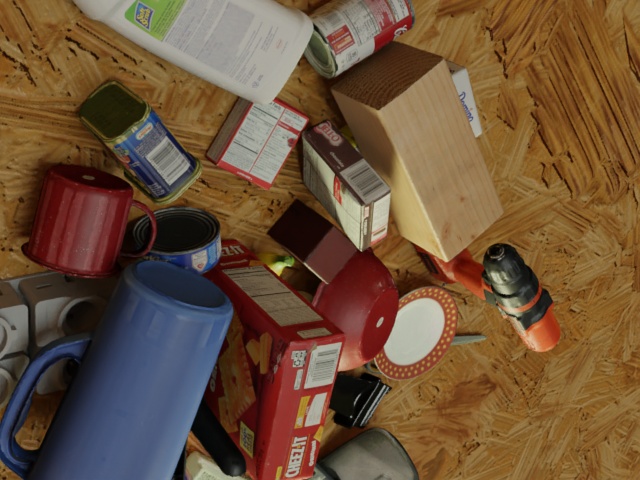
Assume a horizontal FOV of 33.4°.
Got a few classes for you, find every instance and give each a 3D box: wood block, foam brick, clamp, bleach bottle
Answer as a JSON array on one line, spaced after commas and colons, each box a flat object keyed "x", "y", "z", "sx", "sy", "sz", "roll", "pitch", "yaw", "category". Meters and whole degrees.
[{"x": 0.104, "y": -0.091, "z": 1.107, "sx": 0.090, "sy": 0.091, "sz": 0.206, "roll": -39, "pitch": 127, "yaw": -14, "category": "wood block"}, {"x": -0.008, "y": 0.001, "z": 1.150, "sx": 0.053, "sy": 0.078, "sz": 0.051, "roll": -49, "pitch": 132, "yaw": -3, "category": "foam brick"}, {"x": -0.136, "y": 0.164, "z": 1.078, "sx": 0.036, "sy": 0.165, "sz": 0.210, "roll": -3, "pitch": 73, "yaw": -37, "category": "clamp"}, {"x": -0.127, "y": -0.213, "z": 0.950, "sx": 0.250, "sy": 0.068, "sz": 0.102, "roll": 24, "pitch": 99, "yaw": -40, "category": "bleach bottle"}]

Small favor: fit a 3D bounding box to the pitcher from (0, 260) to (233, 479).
[{"x": -0.183, "y": 0.142, "z": 0.990, "sx": 0.149, "sy": 0.145, "sz": 0.243, "roll": 2, "pitch": 117, "yaw": -55, "category": "pitcher"}]

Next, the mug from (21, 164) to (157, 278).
[{"x": -0.207, "y": -0.017, "z": 0.980, "sx": 0.117, "sy": 0.093, "sz": 0.081, "roll": 13, "pitch": 104, "yaw": -17, "category": "mug"}]

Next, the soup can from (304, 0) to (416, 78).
[{"x": 0.035, "y": -0.215, "z": 1.062, "sx": 0.102, "sy": 0.069, "sz": 0.068, "roll": -34, "pitch": 131, "yaw": -15, "category": "soup can"}]

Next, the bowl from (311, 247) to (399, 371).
[{"x": 0.045, "y": 0.086, "z": 1.211, "sx": 0.161, "sy": 0.055, "sz": 0.162, "roll": -44, "pitch": 145, "yaw": -43, "category": "bowl"}]

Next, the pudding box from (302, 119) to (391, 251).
[{"x": 0.025, "y": -0.056, "z": 1.101, "sx": 0.039, "sy": 0.113, "sz": 0.090, "roll": -29, "pitch": 152, "yaw": -16, "category": "pudding box"}]

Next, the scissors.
[{"x": 0.141, "y": 0.116, "z": 1.367, "sx": 0.201, "sy": 0.016, "sz": 0.096, "roll": -16, "pitch": 124, "yaw": -29, "category": "scissors"}]

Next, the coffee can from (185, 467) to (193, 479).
[{"x": -0.218, "y": 0.284, "z": 1.141, "sx": 0.140, "sy": 0.103, "sz": 0.103, "roll": 11, "pitch": 108, "yaw": -40, "category": "coffee can"}]

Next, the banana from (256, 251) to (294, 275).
[{"x": -0.072, "y": 0.087, "z": 1.159, "sx": 0.037, "sy": 0.070, "sz": 0.198, "roll": 4, "pitch": 118, "yaw": -20, "category": "banana"}]

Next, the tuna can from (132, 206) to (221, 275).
[{"x": -0.140, "y": 0.003, "z": 1.048, "sx": 0.086, "sy": 0.086, "sz": 0.034, "roll": -19, "pitch": 127, "yaw": -27, "category": "tuna can"}]

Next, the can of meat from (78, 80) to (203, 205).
[{"x": -0.165, "y": -0.090, "z": 0.966, "sx": 0.057, "sy": 0.102, "sz": 0.084, "roll": -44, "pitch": 131, "yaw": -8, "category": "can of meat"}]

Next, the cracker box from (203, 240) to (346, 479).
[{"x": -0.073, "y": 0.119, "z": 1.075, "sx": 0.071, "sy": 0.214, "sz": 0.164, "roll": -4, "pitch": 117, "yaw": -35, "category": "cracker box"}]

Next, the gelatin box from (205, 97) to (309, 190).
[{"x": -0.063, "y": -0.105, "z": 1.080, "sx": 0.073, "sy": 0.030, "sz": 0.089, "roll": 24, "pitch": 99, "yaw": -41, "category": "gelatin box"}]

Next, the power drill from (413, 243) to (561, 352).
[{"x": 0.187, "y": 0.036, "z": 1.238, "sx": 0.057, "sy": 0.188, "sz": 0.184, "roll": -42, "pitch": 134, "yaw": -8, "category": "power drill"}]

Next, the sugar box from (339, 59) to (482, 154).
[{"x": 0.094, "y": -0.115, "z": 1.180, "sx": 0.176, "sy": 0.048, "sz": 0.093, "roll": -36, "pitch": 130, "yaw": -19, "category": "sugar box"}]
